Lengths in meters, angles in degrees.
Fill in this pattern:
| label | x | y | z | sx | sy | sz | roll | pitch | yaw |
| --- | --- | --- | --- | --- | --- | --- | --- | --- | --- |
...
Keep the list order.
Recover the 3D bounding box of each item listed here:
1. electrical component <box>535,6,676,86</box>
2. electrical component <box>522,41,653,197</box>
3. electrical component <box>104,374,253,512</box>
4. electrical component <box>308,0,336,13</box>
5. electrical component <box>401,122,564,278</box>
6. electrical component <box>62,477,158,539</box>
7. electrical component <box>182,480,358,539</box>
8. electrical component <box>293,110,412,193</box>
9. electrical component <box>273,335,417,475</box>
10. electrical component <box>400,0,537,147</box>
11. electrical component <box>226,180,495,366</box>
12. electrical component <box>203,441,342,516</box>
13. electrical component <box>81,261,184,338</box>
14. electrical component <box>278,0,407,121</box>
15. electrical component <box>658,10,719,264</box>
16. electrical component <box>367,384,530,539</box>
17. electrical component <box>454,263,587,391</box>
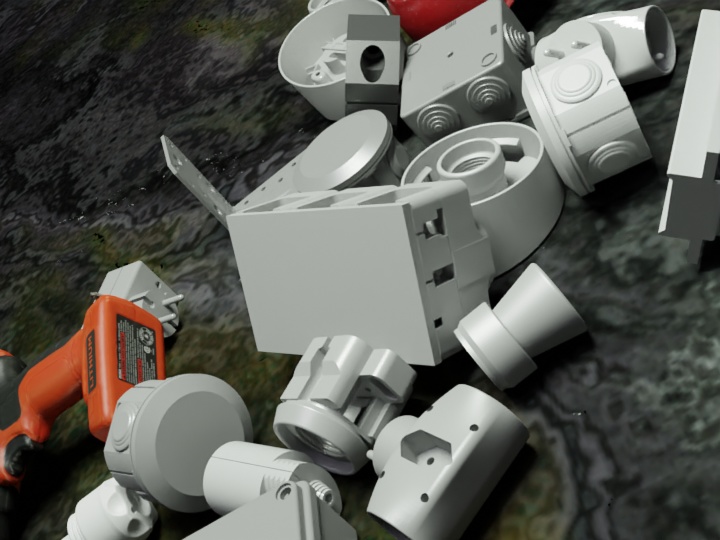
| label | x | y | z | sx | sy | sz | roll | pitch | yaw |
| --- | --- | --- | --- | --- | --- | --- | --- | --- | --- |
| electrical component | 0.143 | -0.135 | 0.666 | 0.077 | 0.079 | 0.044 | -9 | 89 | 40 |
| electrical component | 0.129 | -0.087 | 0.617 | 0.051 | 0.080 | 0.080 | -25 | 36 | 15 |
| electrical component | -0.109 | 0.102 | 0.643 | 0.051 | 0.080 | 0.080 | -6 | 46 | 50 |
| electrical component | -0.013 | -0.221 | 0.944 | 0.066 | 0.055 | 0.048 | -24 | 36 | 25 |
| electrical component | 0.075 | -0.043 | 0.659 | 0.099 | 0.064 | 0.099 | -17 | 34 | 12 |
| electrical component | -0.160 | 0.159 | 0.662 | 0.062 | 0.043 | 0.043 | -37 | 33 | 10 |
| electrical component | -0.054 | 0.175 | 0.520 | 0.109 | 0.056 | 0.108 | -32 | 34 | 15 |
| electrical component | -0.003 | -0.070 | 0.761 | 0.080 | 0.051 | 0.080 | -27 | 35 | 21 |
| electrical component | -0.012 | 0.075 | 0.592 | 0.078 | 0.058 | 0.057 | -9 | 43 | 52 |
| electrical component | 0.076 | -0.136 | 0.758 | 0.100 | 0.048 | 0.099 | -25 | 39 | 28 |
| electrical component | 0.000 | 0.000 | 0.630 | 0.150 | 0.089 | 0.062 | 0 | 16 | 46 |
| electrical component | -0.044 | 0.119 | 0.588 | 0.081 | 0.043 | 0.043 | -1 | 50 | 46 |
| electrical component | -0.162 | 0.036 | 0.805 | 0.076 | 0.047 | 0.083 | -18 | 39 | 32 |
| electrical component | -0.011 | -0.172 | 0.876 | 0.099 | 0.064 | 0.099 | -27 | 35 | 21 |
| electrical component | 0.193 | -0.072 | 0.539 | 0.063 | 0.078 | 0.121 | 10 | 54 | 17 |
| electrical component | 0.033 | 0.096 | 0.535 | 0.077 | 0.043 | 0.079 | -52 | 34 | -16 |
| electrical component | 0.083 | 0.030 | 0.559 | 0.055 | 0.045 | 0.045 | -39 | 32 | 5 |
